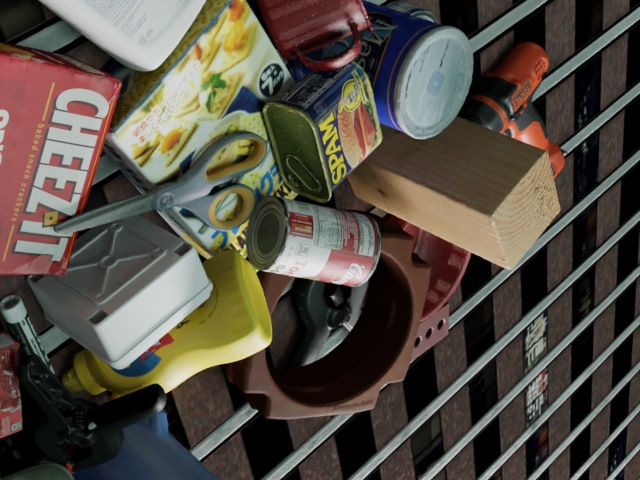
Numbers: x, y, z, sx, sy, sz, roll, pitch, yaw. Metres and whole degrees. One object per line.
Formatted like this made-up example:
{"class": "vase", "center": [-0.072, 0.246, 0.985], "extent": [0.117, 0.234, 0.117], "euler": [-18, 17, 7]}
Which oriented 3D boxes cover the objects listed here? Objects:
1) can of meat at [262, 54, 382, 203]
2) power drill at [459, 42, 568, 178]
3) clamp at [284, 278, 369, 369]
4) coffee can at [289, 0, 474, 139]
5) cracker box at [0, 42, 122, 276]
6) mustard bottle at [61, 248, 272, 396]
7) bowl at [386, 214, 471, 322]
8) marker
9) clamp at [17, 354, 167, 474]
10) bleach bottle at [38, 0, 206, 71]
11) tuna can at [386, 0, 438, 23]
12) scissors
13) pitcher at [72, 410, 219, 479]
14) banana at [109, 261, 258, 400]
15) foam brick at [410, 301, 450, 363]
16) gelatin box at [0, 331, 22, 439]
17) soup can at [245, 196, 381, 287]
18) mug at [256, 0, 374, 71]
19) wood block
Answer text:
{"class": "can of meat", "center": [0.005, -0.098, 0.927], "extent": [0.083, 0.058, 0.102], "euler": [-46, 140, -29]}
{"class": "power drill", "center": [0.224, -0.116, 1.277], "extent": [0.184, 0.057, 0.187], "euler": [-49, 141, -16]}
{"class": "clamp", "center": [0.021, 0.080, 1.175], "extent": [0.164, 0.036, 0.210], "euler": [-14, 120, -36]}
{"class": "coffee can", "center": [0.055, -0.163, 0.984], "extent": [0.102, 0.140, 0.103], "euler": [-27, 130, -37]}
{"class": "cracker box", "center": [-0.257, -0.061, 0.745], "extent": [0.213, 0.072, 0.164], "euler": [5, 109, -51]}
{"class": "mustard bottle", "center": [-0.140, 0.086, 0.928], "extent": [0.192, 0.096, 0.058], "euler": [-26, 142, 10]}
{"class": "bowl", "center": [0.106, 0.014, 1.222], "extent": [0.161, 0.055, 0.162], "euler": [-27, 131, -37]}
{"class": "marker", "center": [-0.241, 0.096, 0.901], "extent": [0.020, 0.020, 0.121], "euler": [-38, 136, -28]}
{"class": "clamp", "center": [-0.212, 0.151, 0.909], "extent": [0.172, 0.120, 0.039], "euler": [-51, -161, 45]}
{"class": "bleach bottle", "center": [-0.184, -0.223, 0.739], "extent": [0.102, 0.068, 0.250], "euler": [-59, 140, -7]}
{"class": "tuna can", "center": [0.083, -0.197, 1.084], "extent": [0.086, 0.034, 0.086], "euler": [-28, 133, -35]}
{"class": "scissors", "center": [-0.119, -0.022, 0.864], "extent": [0.201, 0.016, 0.096], "euler": [-34, 136, -29]}
{"class": "pitcher", "center": [-0.126, 0.280, 0.962], "extent": [0.144, 0.243, 0.149], "euler": [-33, 129, -27]}
{"class": "banana", "center": [-0.132, 0.088, 0.991], "extent": [0.198, 0.037, 0.069], "euler": [-49, 180, -4]}
{"class": "foam brick", "center": [0.113, 0.102, 1.286], "extent": [0.078, 0.051, 0.053], "euler": [-32, 134, -34]}
{"class": "gelatin box", "center": [-0.281, 0.127, 0.865], "extent": [0.073, 0.030, 0.089], "euler": [-18, 124, -42]}
{"class": "soup can", "center": [-0.006, 0.001, 0.945], "extent": [0.102, 0.069, 0.068], "euler": [11, 104, -33]}
{"class": "mug", "center": [-0.005, -0.195, 0.908], "extent": [0.081, 0.117, 0.093], "euler": [-22, 160, 6]}
{"class": "wood block", "center": [0.125, -0.064, 1.072], "extent": [0.090, 0.206, 0.090], "euler": [-48, 140, -18]}
